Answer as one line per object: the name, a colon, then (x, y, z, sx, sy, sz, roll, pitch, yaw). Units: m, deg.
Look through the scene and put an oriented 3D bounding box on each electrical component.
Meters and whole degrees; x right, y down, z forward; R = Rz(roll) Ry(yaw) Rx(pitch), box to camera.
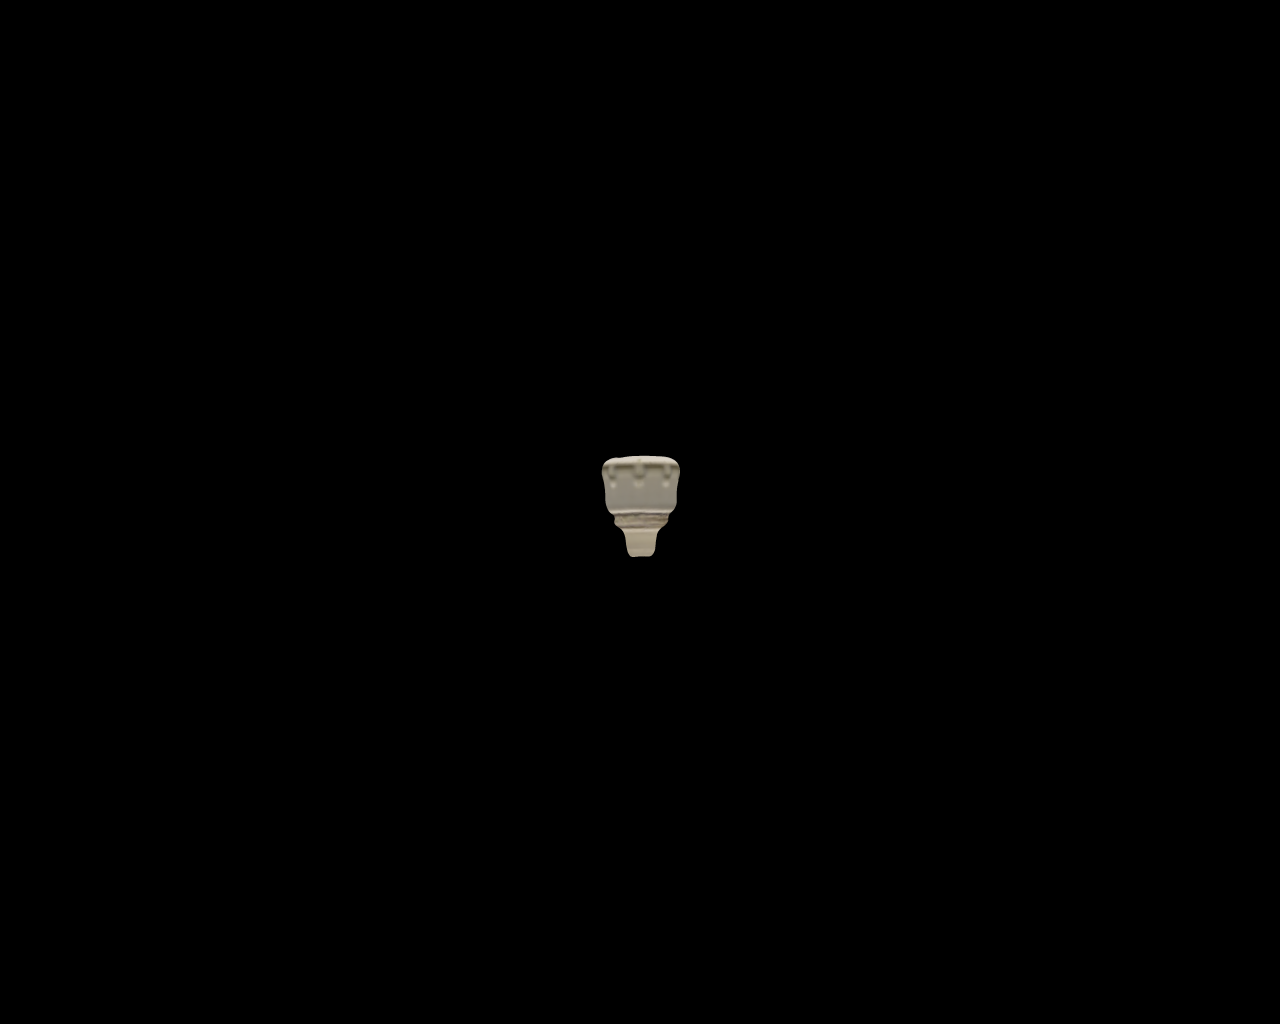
electrical component: (0.001, -0.003, 0.650, 0.048, 0.062, 0.048, 0, 0, 0)
